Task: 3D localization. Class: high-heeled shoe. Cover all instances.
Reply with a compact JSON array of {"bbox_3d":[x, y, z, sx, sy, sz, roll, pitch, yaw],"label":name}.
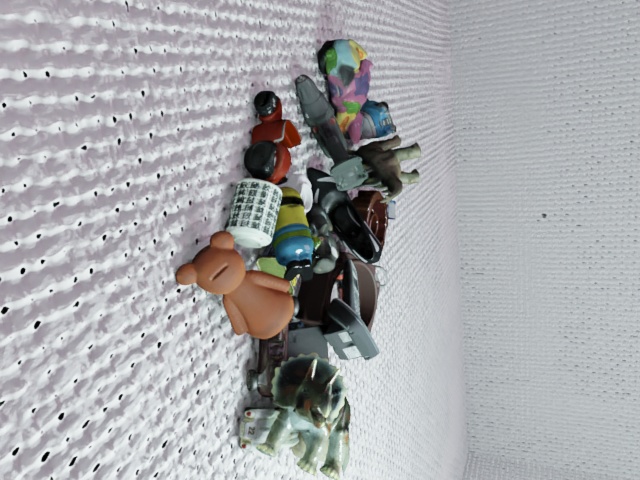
[{"bbox_3d":[0.045,-0.052,1.173,0.248,0.086,0.145,48,12,-7],"label":"high-heeled shoe"}]

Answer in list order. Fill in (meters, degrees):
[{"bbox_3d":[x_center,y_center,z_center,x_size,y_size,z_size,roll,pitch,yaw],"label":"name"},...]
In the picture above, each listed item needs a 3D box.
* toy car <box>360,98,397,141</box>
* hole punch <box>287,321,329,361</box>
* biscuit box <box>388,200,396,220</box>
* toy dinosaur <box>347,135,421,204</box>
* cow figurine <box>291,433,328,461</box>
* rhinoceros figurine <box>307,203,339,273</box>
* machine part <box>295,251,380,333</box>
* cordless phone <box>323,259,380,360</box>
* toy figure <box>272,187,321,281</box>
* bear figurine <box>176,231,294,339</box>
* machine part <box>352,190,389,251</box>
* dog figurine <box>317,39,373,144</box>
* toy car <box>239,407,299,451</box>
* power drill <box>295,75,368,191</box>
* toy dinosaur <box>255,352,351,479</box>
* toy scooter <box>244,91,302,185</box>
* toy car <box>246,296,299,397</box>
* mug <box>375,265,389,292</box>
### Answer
[{"bbox_3d":[0.121,-0.305,1.412,0.103,0.162,0.109,-33,120,-16],"label":"toy car"},{"bbox_3d":[-0.053,0.224,1.080,0.116,0.092,0.142,-2,93,-33],"label":"hole punch"},{"bbox_3d":[0.167,-0.093,1.583,0.202,0.063,0.059,3,88,-66],"label":"biscuit box"},{"bbox_3d":[0.146,-0.175,1.321,0.472,0.199,0.104,-118,-163,-68],"label":"toy dinosaur"},{"bbox_3d":[-0.011,0.371,1.145,0.127,0.086,0.194,16,88,-37],"label":"cow figurine"},{"bbox_3d":[-0.002,-0.003,1.107,0.190,0.073,0.111,-102,-179,-45],"label":"rhinoceros figurine"},{"bbox_3d":[0.046,0.133,1.211,0.201,0.087,0.201,26,74,-47],"label":"machine part"},{"bbox_3d":[0.069,0.144,1.121,0.146,0.089,0.184,61,25,-45],"label":"cordless phone"},{"bbox_3d":[-0.052,-0.015,0.976,0.082,0.089,0.180,16,42,-38],"label":"toy figure"},{"bbox_3d":[-0.136,0.073,0.870,0.195,0.132,0.120,43,83,-22],"label":"bear figurine"},{"bbox_3d":[0.119,-0.037,1.338,0.179,0.056,0.179,-22,115,-62],"label":"machine part"},{"bbox_3d":[0.057,-0.340,1.283,0.191,0.109,0.219,20,75,-66],"label":"dog figurine"},{"bbox_3d":[-0.090,0.353,1.011,0.201,0.056,0.073,36,58,-62],"label":"toy car"},{"bbox_3d":[0.020,-0.219,1.161,0.207,0.086,0.231,60,2,30],"label":"power drill"},{"bbox_3d":[0.004,0.328,0.997,0.192,0.131,0.404,-66,156,-16],"label":"toy dinosaur"},{"bbox_3d":[-0.081,-0.176,1.011,0.135,0.075,0.184,38,51,-62],"label":"toy scooter"},{"bbox_3d":[-0.084,0.186,0.987,0.089,0.053,0.202,7,84,-26],"label":"toy car"},{"bbox_3d":[0.125,0.095,1.446,0.081,0.110,0.107,-32,106,-58],"label":"mug"}]
